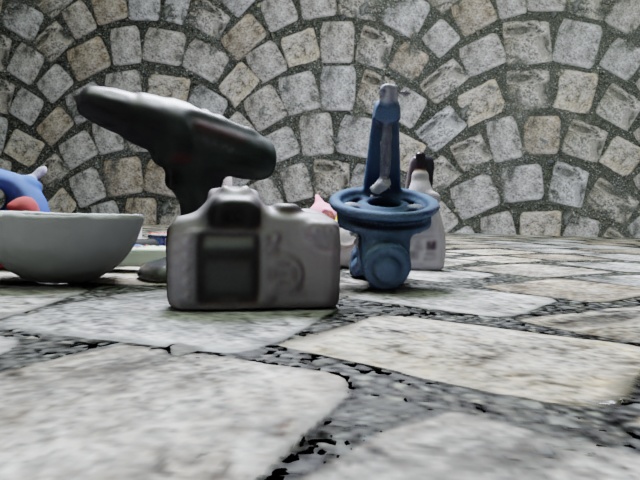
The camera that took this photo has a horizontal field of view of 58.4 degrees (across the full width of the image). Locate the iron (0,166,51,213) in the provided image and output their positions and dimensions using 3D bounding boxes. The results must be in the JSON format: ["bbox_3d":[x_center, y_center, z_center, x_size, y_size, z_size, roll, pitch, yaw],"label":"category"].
[{"bbox_3d":[-0.496,-0.040,0.791,0.118,0.141,0.259,4,4,42],"label":"iron"}]

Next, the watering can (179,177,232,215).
[{"bbox_3d":[-0.215,-0.078,1.185,0.100,0.194,0.173,2,3,17],"label":"watering can"}]

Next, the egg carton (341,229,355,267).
[{"bbox_3d":[0.008,0.003,0.898,0.149,0.069,0.107,3,3,35],"label":"egg carton"}]

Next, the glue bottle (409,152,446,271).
[{"bbox_3d":[0.147,-0.043,0.842,0.078,0.173,0.037,2,3,13],"label":"glue bottle"}]

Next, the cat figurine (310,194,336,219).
[{"bbox_3d":[0.005,-0.034,1.171,0.067,0.118,0.128,2,3,6],"label":"cat figurine"}]

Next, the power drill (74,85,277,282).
[{"bbox_3d":[-0.159,-0.059,0.658,0.230,0.208,0.075,-1,3,-34],"label":"power drill"}]

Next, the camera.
[{"bbox_3d":[-0.063,0.004,0.517,0.143,0.101,0.136,1,3,-13],"label":"camera"}]

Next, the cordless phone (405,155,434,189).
[{"bbox_3d":[0.141,-0.055,0.979,0.148,0.185,0.093,-1,4,-42],"label":"cordless phone"}]

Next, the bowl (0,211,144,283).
[{"bbox_3d":[-0.275,0.007,0.614,0.167,0.075,0.167,1,3,0],"label":"bowl"}]

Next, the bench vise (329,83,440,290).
[{"bbox_3d":[0.061,-0.060,0.671,0.122,0.220,0.207,1,3,-17],"label":"bench vise"}]

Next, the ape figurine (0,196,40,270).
[{"bbox_3d":[-0.376,-0.009,0.723,0.076,0.092,0.077,-1,4,-44],"label":"ape figurine"}]
